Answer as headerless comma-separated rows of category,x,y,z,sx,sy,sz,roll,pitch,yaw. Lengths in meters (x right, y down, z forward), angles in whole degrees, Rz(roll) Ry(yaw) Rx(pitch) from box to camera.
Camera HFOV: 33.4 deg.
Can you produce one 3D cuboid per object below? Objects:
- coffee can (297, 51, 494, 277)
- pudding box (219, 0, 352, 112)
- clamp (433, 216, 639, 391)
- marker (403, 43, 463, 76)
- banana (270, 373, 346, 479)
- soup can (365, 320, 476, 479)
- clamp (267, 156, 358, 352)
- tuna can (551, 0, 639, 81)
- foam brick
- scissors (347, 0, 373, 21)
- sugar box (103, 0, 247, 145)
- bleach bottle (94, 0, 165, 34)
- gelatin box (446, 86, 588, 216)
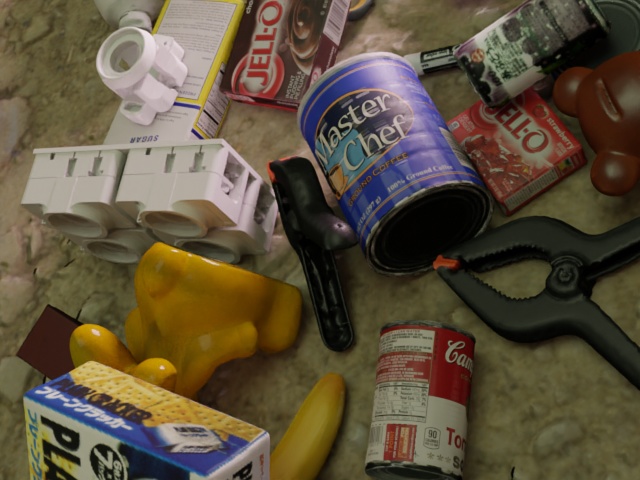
coffee can,0.054,-0.058,0.806,0.103,0.102,0.140,-32,56,9
pudding box,-0.030,-0.171,0.934,0.090,0.039,0.113,13,81,31
clamp,0.177,0.039,0.735,0.210,0.036,0.164,-1,66,29
marker,0.127,-0.153,0.868,0.121,0.020,0.020,-9,62,23
banana,-0.047,0.180,0.777,0.198,0.037,0.070,-41,55,3
soup can,0.069,0.113,0.734,0.069,0.068,0.102,-2,65,26
clamp,-0.005,0.001,0.827,0.039,0.120,0.171,-5,35,-14
tuna can,0.214,-0.147,0.812,0.086,0.033,0.086,-11,61,22
foam brick,-0.202,0.097,0.887,0.078,0.053,0.051,25,79,33
scissors,-0.016,-0.246,0.989,0.202,0.016,0.096,7,69,30
sugar box,-0.126,-0.137,0.972,0.093,0.048,0.176,12,75,31
bleach bottle,-0.185,-0.308,1.078,0.103,0.068,0.251,-18,61,17
gelatin box,0.147,-0.074,0.811,0.073,0.030,0.089,-34,56,7
